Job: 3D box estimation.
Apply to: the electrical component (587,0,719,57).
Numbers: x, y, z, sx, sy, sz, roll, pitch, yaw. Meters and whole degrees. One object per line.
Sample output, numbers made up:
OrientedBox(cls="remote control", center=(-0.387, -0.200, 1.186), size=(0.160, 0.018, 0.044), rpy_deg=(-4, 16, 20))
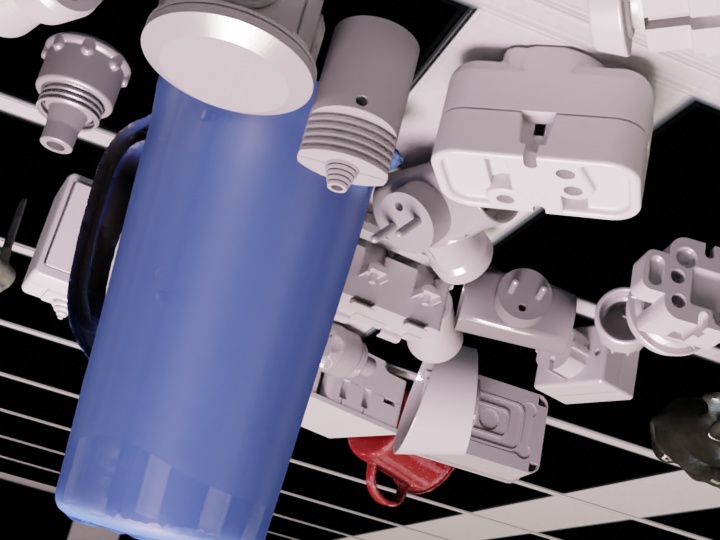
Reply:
OrientedBox(cls="electrical component", center=(0.116, -0.106, 0.405), size=(0.055, 0.048, 0.066), rpy_deg=(-3, 154, 19))

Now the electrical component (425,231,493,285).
OrientedBox(cls="electrical component", center=(0.056, -0.019, 0.669), size=(0.040, 0.040, 0.046), rpy_deg=(-1, 149, 33))

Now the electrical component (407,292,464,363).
OrientedBox(cls="electrical component", center=(0.054, 0.038, 0.809), size=(0.044, 0.044, 0.065), rpy_deg=(9, 153, 13))

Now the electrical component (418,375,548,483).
OrientedBox(cls="electrical component", center=(0.107, 0.142, 0.985), size=(0.113, 0.078, 0.057), rpy_deg=(19, 155, -12))

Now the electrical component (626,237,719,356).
OrientedBox(cls="electrical component", center=(0.197, 0.019, 0.651), size=(0.078, 0.058, 0.057), rpy_deg=(16, 156, -5))

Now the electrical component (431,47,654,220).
OrientedBox(cls="electrical component", center=(0.087, -0.065, 0.506), size=(0.095, 0.059, 0.053), rpy_deg=(7, 158, 18))

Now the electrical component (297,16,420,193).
OrientedBox(cls="electrical component", center=(-0.001, -0.074, 0.508), size=(0.043, 0.081, 0.043), rpy_deg=(12, 158, 5))

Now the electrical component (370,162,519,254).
OrientedBox(cls="electrical component", center=(0.038, -0.033, 0.598), size=(0.077, 0.079, 0.044), rpy_deg=(-10, 108, 46))

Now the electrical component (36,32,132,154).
OrientedBox(cls="electrical component", center=(-0.154, -0.093, 0.581), size=(0.048, 0.062, 0.048), rpy_deg=(12, 159, 5))

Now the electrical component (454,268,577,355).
OrientedBox(cls="electrical component", center=(0.109, 0.023, 0.733), size=(0.077, 0.043, 0.079), rpy_deg=(13, 159, 2))

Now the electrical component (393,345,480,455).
OrientedBox(cls="electrical component", center=(0.066, 0.108, 0.898), size=(0.064, 0.099, 0.099), rpy_deg=(7, 159, 0))

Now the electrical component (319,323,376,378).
OrientedBox(cls="electrical component", center=(-0.013, 0.074, 0.937), size=(0.062, 0.043, 0.043), rpy_deg=(29, 154, -36))

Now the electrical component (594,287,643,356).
OrientedBox(cls="electrical component", center=(0.180, 0.037, 0.730), size=(0.040, 0.040, 0.046), rpy_deg=(8, 164, 14))

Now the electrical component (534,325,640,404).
OrientedBox(cls="electrical component", center=(0.157, 0.064, 0.799), size=(0.077, 0.047, 0.066), rpy_deg=(28, 155, -32))

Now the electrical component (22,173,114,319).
OrientedBox(cls="electrical component", center=(-0.196, -0.012, 0.763), size=(0.062, 0.096, 0.061), rpy_deg=(22, 156, -20))

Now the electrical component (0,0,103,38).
OrientedBox(cls="electrical component", center=(-0.151, -0.135, 0.500), size=(0.055, 0.045, 0.045), rpy_deg=(-3, 153, 37))

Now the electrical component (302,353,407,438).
OrientedBox(cls="electrical component", center=(-0.060, 0.096, 0.997), size=(0.186, 0.060, 0.105), rpy_deg=(28, 155, -32))

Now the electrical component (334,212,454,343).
OrientedBox(cls="electrical component", center=(0.000, 0.000, 0.716), size=(0.121, 0.063, 0.079), rpy_deg=(22, 157, -20))

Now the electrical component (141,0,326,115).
OrientedBox(cls="electrical component", center=(-0.055, -0.110, 0.493), size=(0.080, 0.051, 0.080), rpy_deg=(12, 159, 5))
